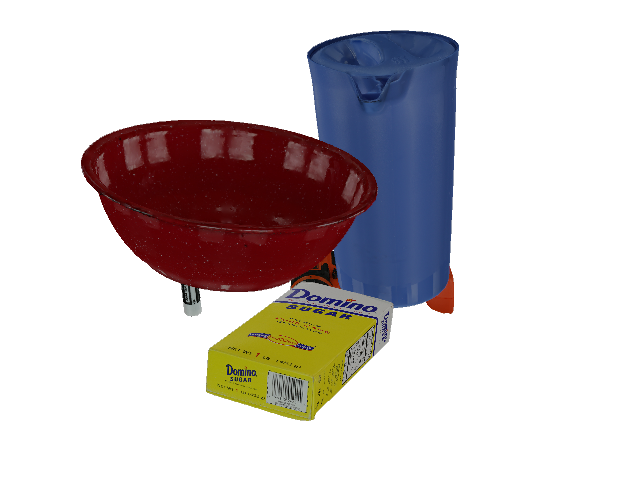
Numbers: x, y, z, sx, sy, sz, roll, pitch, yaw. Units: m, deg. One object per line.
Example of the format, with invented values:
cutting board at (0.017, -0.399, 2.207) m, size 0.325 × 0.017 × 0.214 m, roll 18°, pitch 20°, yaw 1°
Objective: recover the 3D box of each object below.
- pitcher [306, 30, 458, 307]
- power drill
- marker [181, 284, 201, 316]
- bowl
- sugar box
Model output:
pitcher at (0.065, -0.070, 0.994) m, size 0.149 × 0.243 × 0.145 m, roll -20°, pitch 30°, yaw -29°
power drill at (0.057, 0.053, 1.235) m, size 0.187 × 0.057 × 0.184 m, roll -2°, pitch 28°, yaw 0°
marker at (-0.139, 0.025, 1.119) m, size 0.020 × 0.121 × 0.020 m, roll -2°, pitch 31°, yaw 1°
bowl at (-0.052, -0.016, 0.592) m, size 0.162 × 0.055 × 0.162 m, roll 6°, pitch 24°, yaw -3°
sugar box at (-0.012, 0.086, 0.887) m, size 0.093 × 0.048 × 0.176 m, roll 13°, pitch 23°, yaw 20°
